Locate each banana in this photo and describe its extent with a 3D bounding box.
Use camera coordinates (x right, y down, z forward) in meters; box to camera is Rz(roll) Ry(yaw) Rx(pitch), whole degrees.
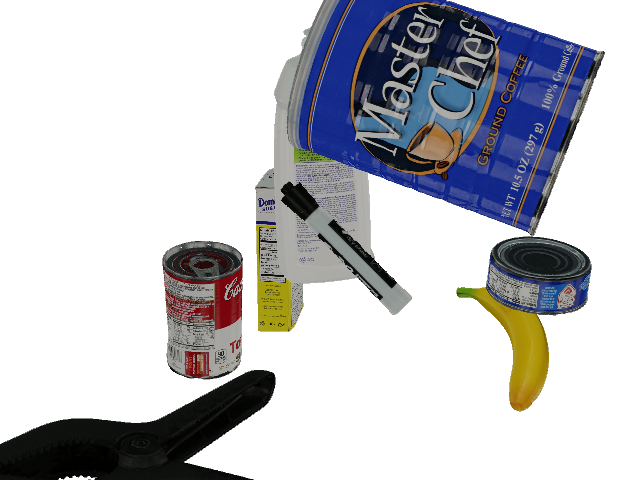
[{"bbox_3d":[0.207,0.106,1.142,0.069,0.037,0.198,-24,35,4],"label":"banana"}]

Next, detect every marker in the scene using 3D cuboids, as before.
[{"bbox_3d":[0.017,0.004,0.759,0.020,0.121,0.020,-44,-1,-2],"label":"marker"}]

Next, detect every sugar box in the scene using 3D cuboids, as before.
[{"bbox_3d":[-0.048,0.010,1.248,0.048,0.176,0.093,0,18,9],"label":"sugar box"}]

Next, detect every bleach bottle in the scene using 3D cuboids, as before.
[{"bbox_3d":[0.005,-0.082,1.041,0.102,0.251,0.068,-7,29,-13],"label":"bleach bottle"}]

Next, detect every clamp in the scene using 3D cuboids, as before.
[{"bbox_3d":[-0.095,0.120,0.584,0.209,0.036,0.165,-1,21,-14],"label":"clamp"}]

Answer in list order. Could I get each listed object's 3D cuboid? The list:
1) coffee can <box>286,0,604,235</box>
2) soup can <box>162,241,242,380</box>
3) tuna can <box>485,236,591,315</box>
[{"bbox_3d":[0.066,-0.075,0.570,0.140,0.103,0.102,21,4,10],"label":"coffee can"},{"bbox_3d":[-0.101,0.061,0.923,0.068,0.102,0.068,2,26,-1],"label":"soup can"},{"bbox_3d":[0.184,0.028,0.902,0.086,0.034,0.086,2,25,-1],"label":"tuna can"}]
